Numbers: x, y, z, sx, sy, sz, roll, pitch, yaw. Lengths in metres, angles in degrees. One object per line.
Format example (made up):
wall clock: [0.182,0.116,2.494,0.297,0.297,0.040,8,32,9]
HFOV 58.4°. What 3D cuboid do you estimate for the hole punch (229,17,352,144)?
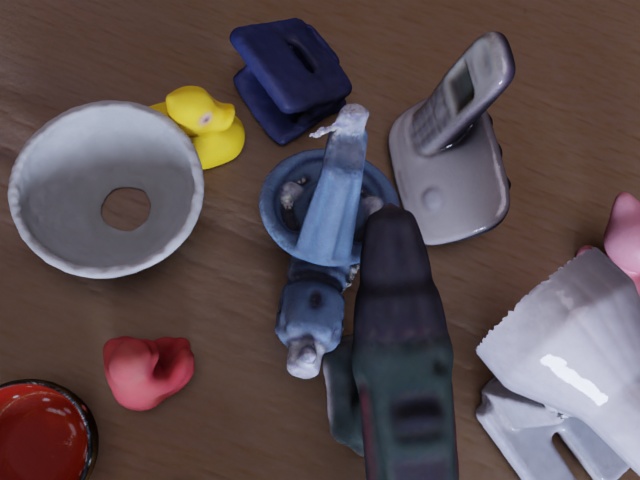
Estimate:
hole punch: [-0.028,-0.171,0.575,0.101,0.091,0.108,-34,80,-13]

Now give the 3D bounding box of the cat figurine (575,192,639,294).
cat figurine: [0.298,0.024,0.538,0.067,0.117,0.128,0,75,-5]

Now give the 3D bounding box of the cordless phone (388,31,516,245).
cordless phone: [0.130,-0.084,0.517,0.094,0.185,0.147,-13,76,-8]

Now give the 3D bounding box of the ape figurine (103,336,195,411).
ape figurine: [-0.152,0.106,0.487,0.078,0.092,0.076,31,74,4]

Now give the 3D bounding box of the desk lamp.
desk lamp: [0.208,0.124,0.452,0.118,0.213,0.203,-33,80,-13]

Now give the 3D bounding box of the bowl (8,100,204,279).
bowl: [-0.188,-0.039,0.532,0.167,0.074,0.167,1,75,-5]

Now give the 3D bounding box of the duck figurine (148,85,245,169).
duck figurine: [-0.127,-0.117,0.553,0.104,0.086,0.077,6,74,-4]

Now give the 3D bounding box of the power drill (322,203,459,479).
power drill: [0.050,0.109,0.445,0.075,0.208,0.229,-6,75,-6]

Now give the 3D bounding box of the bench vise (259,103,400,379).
bench vise: [0.016,0.000,0.465,0.121,0.219,0.207,-7,76,-7]
